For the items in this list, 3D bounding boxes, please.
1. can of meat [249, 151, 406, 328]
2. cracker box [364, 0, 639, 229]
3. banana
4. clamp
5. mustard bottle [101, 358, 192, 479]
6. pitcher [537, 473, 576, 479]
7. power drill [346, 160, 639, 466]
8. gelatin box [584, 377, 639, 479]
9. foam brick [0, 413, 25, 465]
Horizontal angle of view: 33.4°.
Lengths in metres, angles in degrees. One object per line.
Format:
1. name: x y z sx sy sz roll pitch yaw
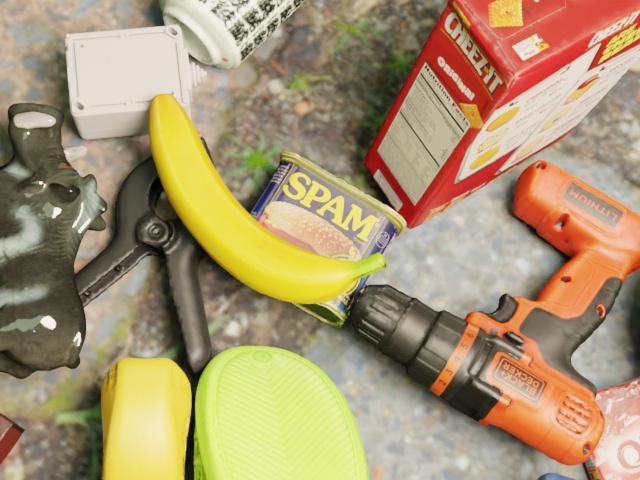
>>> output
1. can of meat: -0.005 0.001 0.746 0.102 0.057 0.084 31 77 4
2. cracker box: 0.130 -0.109 0.694 0.164 0.214 0.072 -30 77 -22
3. banana: -0.051 -0.016 0.699 0.198 0.037 0.069 38 85 14
4. clamp: -0.104 0.008 0.743 0.120 0.039 0.171 26 78 3
5. mustard bottle: -0.108 0.174 0.643 0.058 0.096 0.191 2 56 -8
6. pitcher: 0.235 0.241 0.659 0.243 0.149 0.145 20 74 4
7. power drill: 0.133 0.036 0.731 0.184 0.057 0.187 32 64 4
8. gelatin box: 0.224 0.134 0.743 0.089 0.030 0.073 -17 77 -9
9. foam brick: -0.241 0.121 0.694 0.078 0.051 0.053 32 75 4
